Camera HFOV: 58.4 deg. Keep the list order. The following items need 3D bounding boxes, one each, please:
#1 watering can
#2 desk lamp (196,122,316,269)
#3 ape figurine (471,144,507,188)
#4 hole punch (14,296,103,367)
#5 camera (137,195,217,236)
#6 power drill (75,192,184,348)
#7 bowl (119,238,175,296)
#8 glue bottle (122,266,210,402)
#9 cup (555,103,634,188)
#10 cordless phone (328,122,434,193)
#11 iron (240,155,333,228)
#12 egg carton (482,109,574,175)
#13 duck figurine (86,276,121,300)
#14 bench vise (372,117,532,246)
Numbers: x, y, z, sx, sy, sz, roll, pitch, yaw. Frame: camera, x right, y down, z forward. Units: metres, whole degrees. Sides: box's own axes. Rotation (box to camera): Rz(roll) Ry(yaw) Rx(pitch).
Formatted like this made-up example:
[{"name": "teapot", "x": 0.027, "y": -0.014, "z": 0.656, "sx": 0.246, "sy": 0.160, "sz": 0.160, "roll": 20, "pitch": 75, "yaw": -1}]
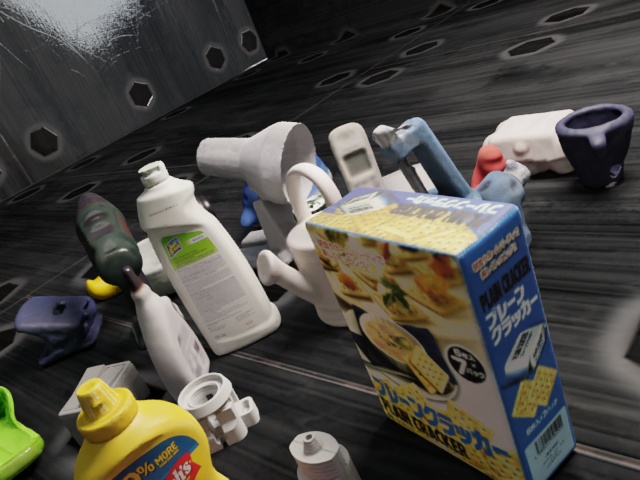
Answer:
[{"name": "watering can", "x": 0.008, "y": 0.003, "z": 0.677, "sx": 0.100, "sy": 0.194, "sz": 0.173, "roll": -2, "pitch": 31, "yaw": 38}, {"name": "desk lamp", "x": -0.089, "y": -0.069, "z": 0.882, "sx": 0.202, "sy": 0.214, "sz": 0.118, "roll": -7, "pitch": 29, "yaw": 30}, {"name": "ape figurine", "x": 0.238, "y": -0.086, "z": 0.787, "sx": 0.078, "sy": 0.092, "sz": 0.076, "roll": -23, "pitch": 24, "yaw": -2}, {"name": "hole punch", "x": -0.409, "y": 0.126, "z": 0.905, "sx": 0.101, "sy": 0.091, "sz": 0.108, "roll": -24, "pitch": 24, "yaw": -2}, {"name": "camera", "x": -0.272, "y": -0.037, "z": 1.112, "sx": 0.137, "sy": 0.101, "sz": 0.142, "roll": -31, "pitch": 26, "yaw": -18}, {"name": "power drill", "x": -0.280, "y": 0.042, "z": 0.824, "sx": 0.076, "sy": 0.209, "sz": 0.228, "roll": -31, "pitch": 25, "yaw": -17}, {"name": "bowl", "x": -0.262, "y": 0.047, "z": 0.962, "sx": 0.167, "sy": 0.075, "sz": 0.167, "roll": -18, "pitch": 25, "yaw": 9}, {"name": "glue bottle", "x": -0.182, "y": 0.102, "z": 0.661, "sx": 0.037, "sy": 0.173, "sz": 0.078, "roll": -19, "pitch": 25, "yaw": 7}, {"name": "cup", "x": 0.357, "y": -0.111, "z": 0.732, "sx": 0.091, "sy": 0.095, "sz": 0.118, "roll": -11, "pitch": 27, "yaw": 24}, {"name": "cordless phone", "x": 0.097, "y": -0.086, "z": 0.792, "sx": 0.147, "sy": 0.185, "sz": 0.094, "roll": -26, "pitch": 25, "yaw": -7}, {"name": "iron", "x": -0.062, "y": -0.128, "z": 1.068, "sx": 0.118, "sy": 0.142, "sz": 0.259, "roll": -6, "pitch": 29, "yaw": 32}, {"name": "egg carton", "x": 0.322, "y": -0.143, "z": 0.860, "sx": 0.149, "sy": 0.069, "sz": 0.107, "roll": 2, "pitch": 34, "yaw": 43}, {"name": "duck figurine", "x": -0.387, "y": 0.051, "z": 1.047, "sx": 0.077, "sy": 0.086, "sz": 0.105, "roll": 7, "pitch": 38, "yaw": 48}, {"name": "bench vise", "x": 0.139, "y": -0.051, "z": 0.644, "sx": 0.121, "sy": 0.220, "sz": 0.208, "roll": 5, "pitch": 36, "yaw": 46}]
